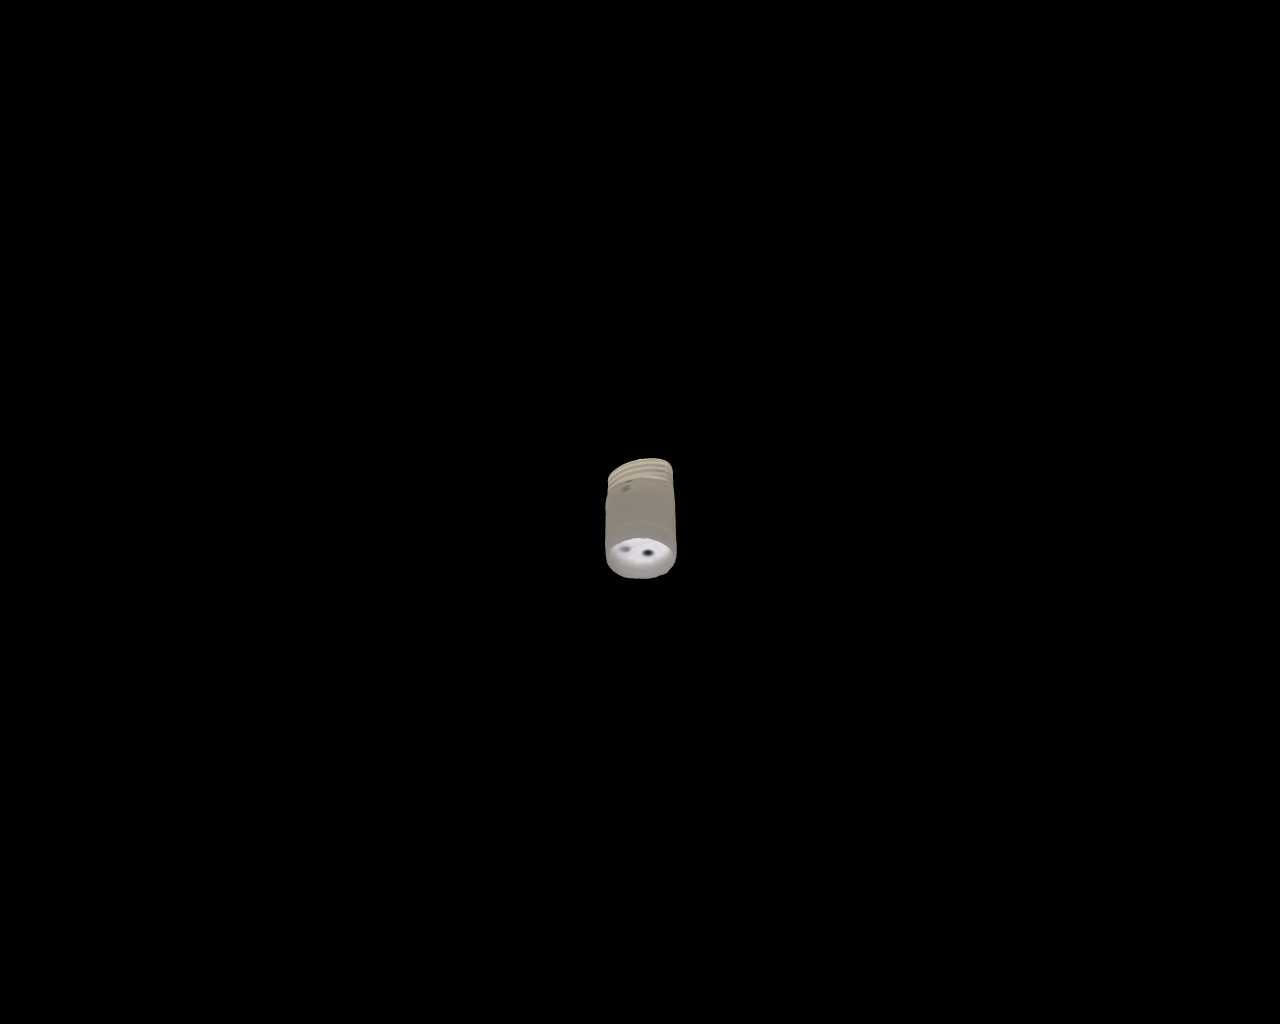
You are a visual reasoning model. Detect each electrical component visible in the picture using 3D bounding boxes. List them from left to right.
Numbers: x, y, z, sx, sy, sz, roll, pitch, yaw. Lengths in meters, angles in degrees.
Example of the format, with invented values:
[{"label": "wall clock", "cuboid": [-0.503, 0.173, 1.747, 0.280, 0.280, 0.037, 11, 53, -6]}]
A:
[{"label": "electrical component", "cuboid": [0.001, -0.003, 0.650, 0.043, 0.081, 0.043, 0, -40, 0]}]
